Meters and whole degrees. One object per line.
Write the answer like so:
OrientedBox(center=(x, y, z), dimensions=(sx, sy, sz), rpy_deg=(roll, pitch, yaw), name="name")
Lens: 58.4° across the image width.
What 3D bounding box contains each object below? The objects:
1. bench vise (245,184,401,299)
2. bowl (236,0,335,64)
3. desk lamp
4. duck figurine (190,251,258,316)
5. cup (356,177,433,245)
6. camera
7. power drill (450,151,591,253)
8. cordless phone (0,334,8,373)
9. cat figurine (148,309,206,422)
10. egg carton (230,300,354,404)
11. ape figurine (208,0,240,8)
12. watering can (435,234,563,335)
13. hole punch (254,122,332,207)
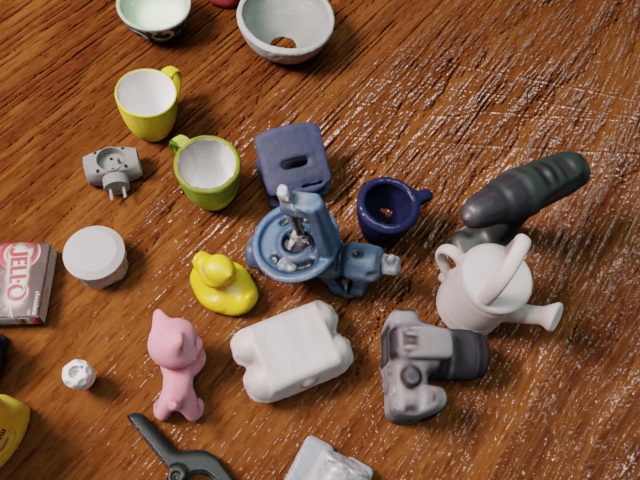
OrientedBox(center=(0.006, -0.008, 0.753), dimensions=(0.207, 0.220, 0.121), rpy_deg=(-3, 65, -8), name="bench vise")
OrientedBox(center=(-0.060, -0.363, 0.993), dimensions=(0.167, 0.075, 0.167), rpy_deg=(3, 65, -6), name="bowl")
OrientedBox(center=(-0.014, 0.307, 0.605), dimensions=(0.118, 0.213, 0.203), rpy_deg=(26, 65, 6), name="desk lamp")
OrientedBox(center=(-0.132, 0.053, 0.782), dimensions=(0.104, 0.086, 0.078), rpy_deg=(34, 66, 9), name="duck figurine")
OrientedBox(center=(0.105, -0.037, 0.848), dimensions=(0.118, 0.095, 0.091), rpy_deg=(-18, 68, -14), name="cup")
OrientedBox(center=(0.154, 0.164, 0.756), dimensions=(0.137, 0.101, 0.143), rpy_deg=(3, 65, -5), name="camera")
OrientedBox(center=(0.262, -0.036, 0.804), dimensions=(0.230, 0.208, 0.075), rpy_deg=(-28, 71, -18), name="power drill")
OrientedBox(center=(-0.461, 0.117, 0.657), dimensions=(0.147, 0.185, 0.094), rpy_deg=(9, 64, -2), name="cordless phone")
OrientedBox(center=(-0.179, 0.154, 0.711), dimensions=(0.067, 0.118, 0.128), rpy_deg=(-2, 65, -7), name="cat figurine")
OrientedBox(center=(-0.036, 0.148, 0.758), dimensions=(0.150, 0.069, 0.107), rpy_deg=(-21, 69, -16), name="egg carton")
OrientedBox(center=(-0.175, -0.466, 1.018), dimensions=(0.076, 0.092, 0.078), rpy_deg=(42, 67, 13), name="ape figurine")
OrientedBox(center=(0.237, 0.058, 0.764), dimensions=(0.173, 0.194, 0.101), rpy_deg=(15, 64, 1), name="watering can")
OrientedBox(center=(-0.039, -0.114, 0.869), dimensions=(0.109, 0.091, 0.101), rpy_deg=(-16, 68, -14), name="hole punch")
